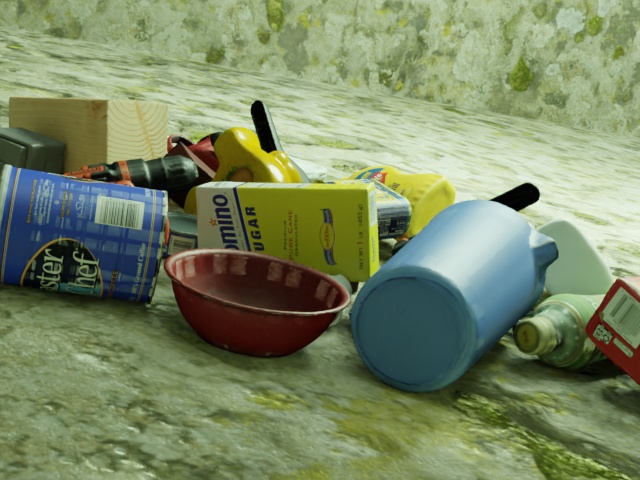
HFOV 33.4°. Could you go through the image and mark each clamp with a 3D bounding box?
[{"bbox_3d":[-0.065,-0.087,1.326,0.039,0.171,0.120,-33,1,44],"label":"clamp"},{"bbox_3d":[0.130,-0.001,1.195,0.164,0.036,0.210,-28,1,-29],"label":"clamp"}]

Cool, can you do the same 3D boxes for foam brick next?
[{"bbox_3d":[-0.151,-0.066,1.248,0.078,0.053,0.051,42,7,-46],"label":"foam brick"}]

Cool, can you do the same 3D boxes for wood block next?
[{"bbox_3d":[-0.286,-0.127,1.301,0.207,0.091,0.090,8,8,42],"label":"wood block"}]

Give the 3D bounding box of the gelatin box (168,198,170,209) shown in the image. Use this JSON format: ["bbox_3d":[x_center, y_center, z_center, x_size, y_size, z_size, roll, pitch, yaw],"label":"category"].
[{"bbox_3d":[-0.213,-0.047,1.249,0.073,0.030,0.089,10,14,-9],"label":"gelatin box"}]

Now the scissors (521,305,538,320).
[{"bbox_3d":[0.275,0.090,1.148,0.201,0.016,0.096,8,16,-17],"label":"scissors"}]

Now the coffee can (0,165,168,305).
[{"bbox_3d":[-0.210,-0.004,0.925,0.140,0.103,0.103,9,14,-14],"label":"coffee can"}]

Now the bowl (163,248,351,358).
[{"bbox_3d":[-0.057,0.058,0.910,0.162,0.055,0.162,11,14,-3],"label":"bowl"}]

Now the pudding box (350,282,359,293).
[{"bbox_3d":[-0.007,0.001,1.107,0.113,0.090,0.039,9,12,-9],"label":"pudding box"}]

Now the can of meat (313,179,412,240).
[{"bbox_3d":[0.048,-0.036,1.286,0.083,0.057,0.102,-7,28,-33],"label":"can of meat"}]

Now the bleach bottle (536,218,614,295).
[{"bbox_3d":[0.291,0.026,1.233,0.102,0.068,0.250,54,13,8],"label":"bleach bottle"}]

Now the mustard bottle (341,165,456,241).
[{"bbox_3d":[0.081,-0.051,1.382,0.192,0.096,0.058,17,-22,50],"label":"mustard bottle"}]

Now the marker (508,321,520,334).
[{"bbox_3d":[0.182,0.079,1.105,0.020,0.020,0.121,1,17,-37],"label":"marker"}]

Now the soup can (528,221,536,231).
[{"bbox_3d":[0.211,0.001,1.339,0.102,0.068,0.068,9,14,-11],"label":"soup can"}]

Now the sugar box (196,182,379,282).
[{"bbox_3d":[-0.033,-0.009,1.042,0.176,0.093,0.048,0,10,15],"label":"sugar box"}]

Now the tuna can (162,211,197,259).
[{"bbox_3d":[-0.141,-0.003,1.125,0.086,0.034,0.086,11,14,-3],"label":"tuna can"}]

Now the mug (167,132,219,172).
[{"bbox_3d":[-0.147,-0.092,1.342,0.117,0.093,0.081,43,23,4],"label":"mug"}]

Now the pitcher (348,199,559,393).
[{"bbox_3d":[0.107,0.052,0.961,0.145,0.149,0.242,32,22,14],"label":"pitcher"}]

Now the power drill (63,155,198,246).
[{"bbox_3d":[-0.202,-0.036,1.077,0.184,0.057,0.188,-14,19,-12],"label":"power drill"}]

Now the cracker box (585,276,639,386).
[{"bbox_3d":[0.366,0.105,0.974,0.213,0.072,0.164,-1,38,-45],"label":"cracker box"}]
